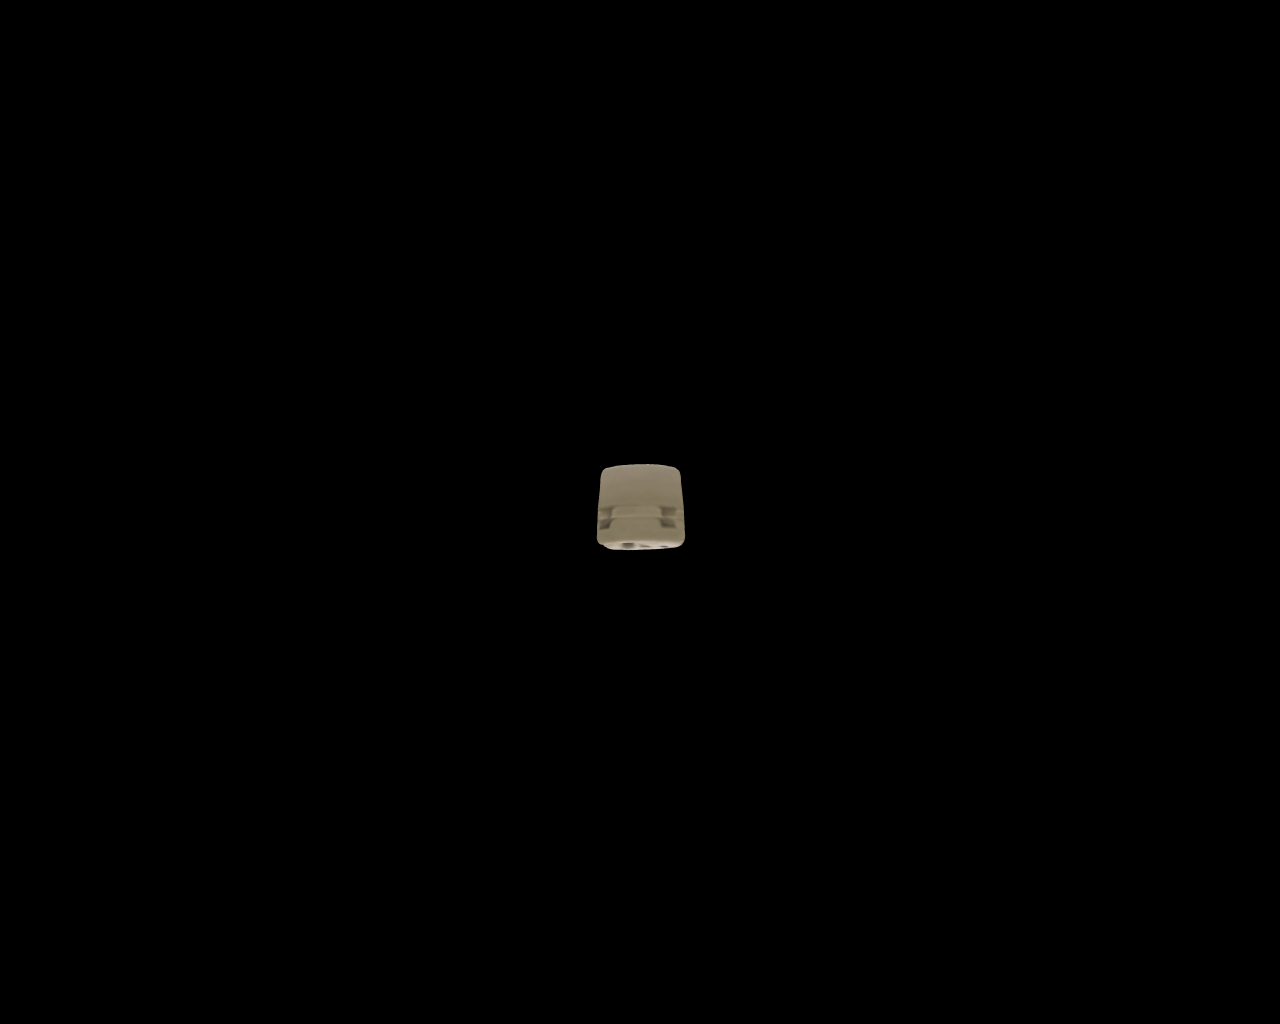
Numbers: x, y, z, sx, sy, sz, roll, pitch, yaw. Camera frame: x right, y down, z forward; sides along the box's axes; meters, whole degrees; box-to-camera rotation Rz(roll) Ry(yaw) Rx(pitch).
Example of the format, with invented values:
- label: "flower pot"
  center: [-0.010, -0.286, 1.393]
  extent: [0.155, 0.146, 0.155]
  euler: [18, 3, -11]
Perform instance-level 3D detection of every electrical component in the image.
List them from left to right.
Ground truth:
- label: "electrical component"
  center: [0.001, -0.003, 0.650]
  extent: [0.055, 0.047, 0.055]
  euler: [0, -7, 0]
